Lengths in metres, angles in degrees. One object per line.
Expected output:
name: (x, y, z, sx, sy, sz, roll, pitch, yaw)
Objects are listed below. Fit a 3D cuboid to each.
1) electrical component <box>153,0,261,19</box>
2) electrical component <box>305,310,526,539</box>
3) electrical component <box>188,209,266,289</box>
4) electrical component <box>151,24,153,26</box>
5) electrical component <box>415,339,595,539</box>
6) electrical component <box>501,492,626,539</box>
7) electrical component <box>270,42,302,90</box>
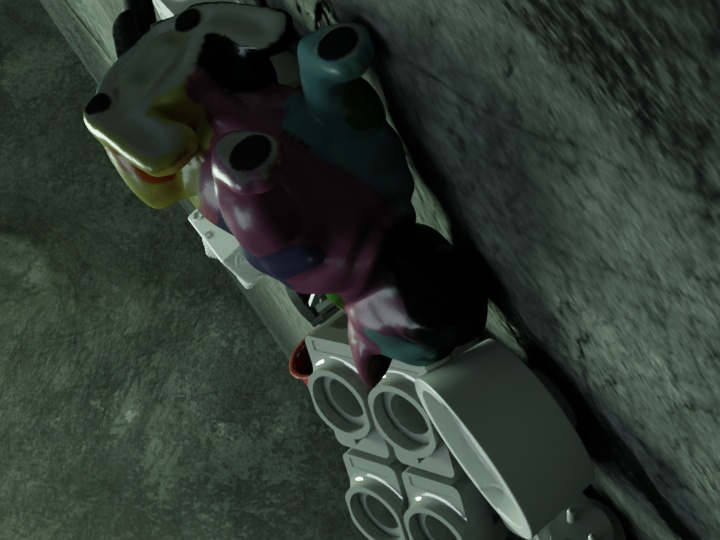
electrical component: (-0.091, -0.156, 0.685, 0.080, 0.051, 0.080, 54, 171, 12)
electrical component: (0.037, 0.120, 0.728, 0.105, 0.060, 0.186, 9, 124, 43)
electrical component: (-0.106, -0.045, 1.024, 0.099, 0.100, 0.048, 47, 180, 42)
electrical component: (-0.132, -0.153, 0.847, 0.099, 0.064, 0.099, 60, -176, -7)
electrical component: (0.086, 0.089, 0.605, 0.108, 0.060, 0.108, 54, 171, 12)
electrical component: (0.134, 0.163, 0.652, 0.138, 0.052, 0.073, 50, 170, 29)
electrical component: (-0.051, -0.116, 0.640, 0.055, 0.045, 0.045, 52, 171, 23)
